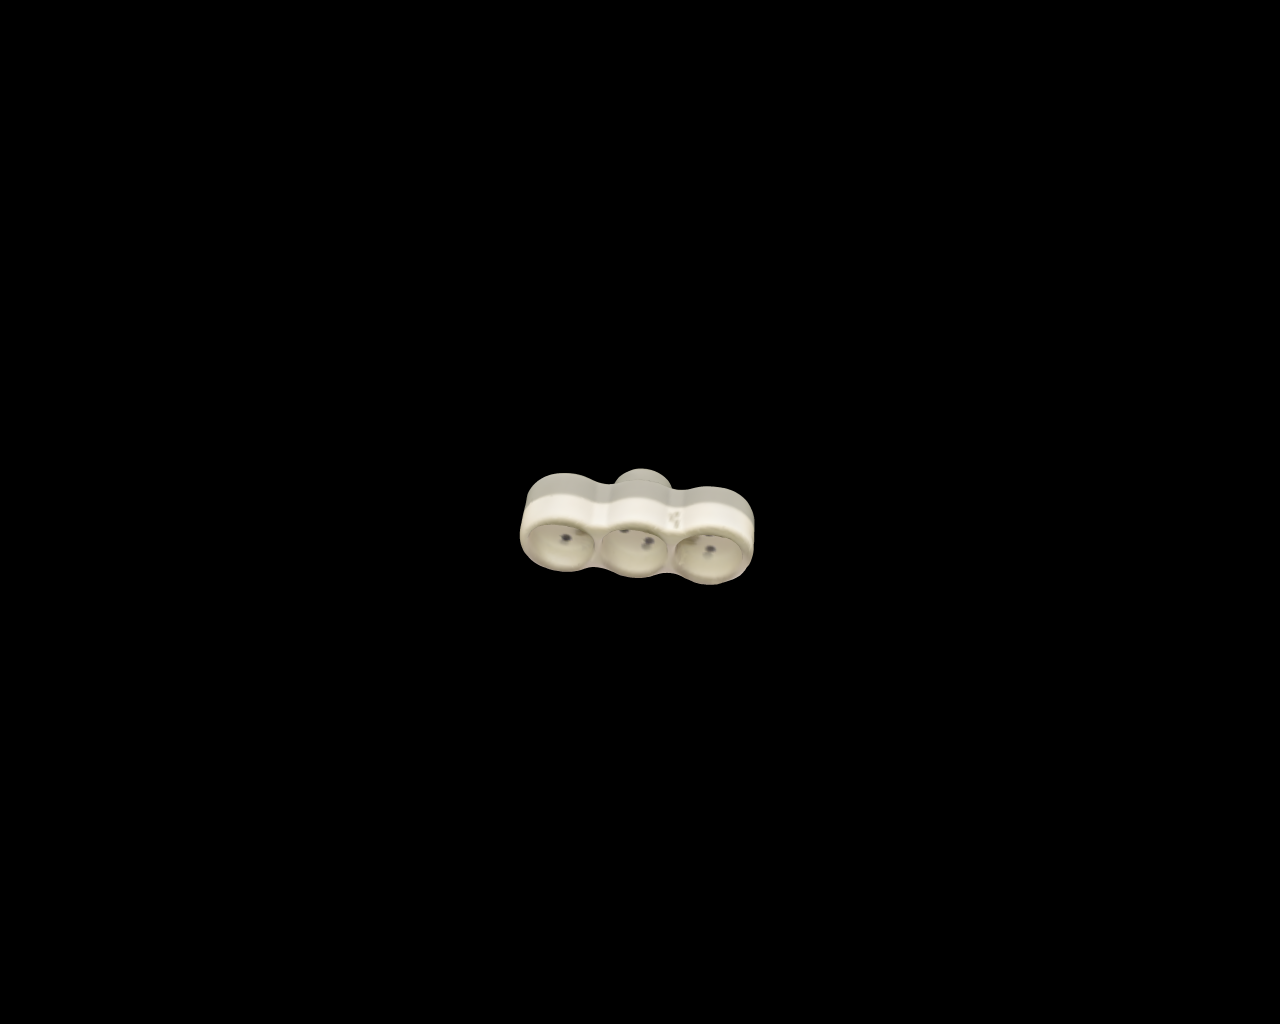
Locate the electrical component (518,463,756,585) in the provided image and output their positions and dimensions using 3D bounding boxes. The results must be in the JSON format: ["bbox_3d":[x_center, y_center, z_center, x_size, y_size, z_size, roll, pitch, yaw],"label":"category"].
[{"bbox_3d":[0.001,-0.003,0.650,0.138,0.074,0.052,4,-43,4],"label":"electrical component"}]
